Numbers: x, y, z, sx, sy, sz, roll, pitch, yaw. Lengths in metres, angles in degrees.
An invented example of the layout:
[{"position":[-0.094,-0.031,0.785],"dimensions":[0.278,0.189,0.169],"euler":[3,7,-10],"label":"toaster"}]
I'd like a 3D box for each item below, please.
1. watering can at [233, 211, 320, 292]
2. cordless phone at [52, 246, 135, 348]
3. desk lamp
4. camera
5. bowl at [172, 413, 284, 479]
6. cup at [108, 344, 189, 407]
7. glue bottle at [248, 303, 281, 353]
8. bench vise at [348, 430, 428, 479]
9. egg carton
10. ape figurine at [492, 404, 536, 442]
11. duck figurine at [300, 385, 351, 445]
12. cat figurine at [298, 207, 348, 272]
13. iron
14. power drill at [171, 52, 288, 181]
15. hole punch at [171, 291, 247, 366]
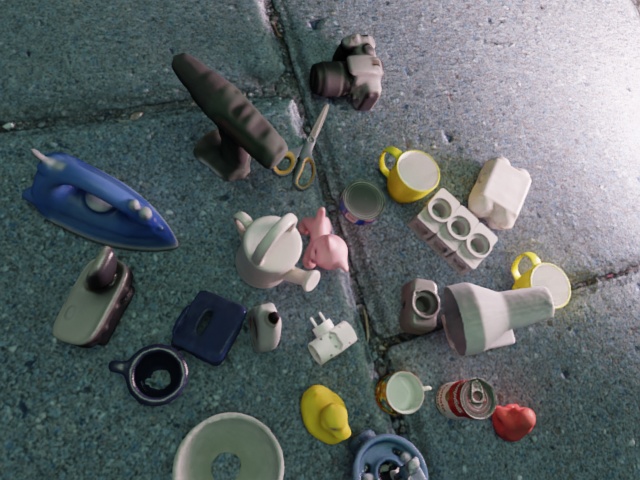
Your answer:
[{"position":[-0.074,0.015,0.955],"dimensions":[0.173,0.194,0.101],"euler":[23,68,-7],"label":"watering can"},{"position":[-0.347,0.083,0.864],"dimensions":[0.094,0.185,0.148],"euler":[21,68,-7],"label":"cordless phone"},{"position":[0.292,0.135,1.004],"dimensions":[0.203,0.213,0.118],"euler":[-8,75,-17],"label":"desk lamp"},{"position":[0.051,-0.345,1.155],"dimensions":[0.137,0.100,0.143],"euler":[-5,74,-16],"label":"camera"},{"position":[-0.144,0.356,0.891],"dimensions":[0.168,0.074,0.167],"euler":[5,72,-14],"label":"bowl"},{"position":[-0.266,0.211,0.893],"dimensions":[0.118,0.095,0.092],"euler":[13,70,-11],"label":"cup"},{"position":[-0.085,0.135,0.924],"dimensions":[0.037,0.173,0.078],"euler":[-11,76,-18],"label":"glue bottle"},{"position":[0.138,0.388,0.878],"dimensions":[0.122,0.219,0.207],"euler":[-40,86,-22],"label":"bench vise"},{"position":[0.367,-0.098,1.177],"dimensions":[0.107,0.069,0.150],"euler":[29,68,-4],"label":"egg carton"},{"position":[0.354,0.323,1.026],"dimensions":[0.078,0.092,0.076],"euler":[30,68,-4],"label":"ape figurine"},{"position":[0.015,0.289,0.949],"dimensions":[0.078,0.086,0.104],"euler":[-30,82,-21],"label":"duck figurine"},{"position":[0.009,0.004,1.022],"dimensions":[0.067,0.117,0.128],"euler":[-5,74,-16],"label":"cat figurine"},{"position":[-0.349,-0.066,0.935],"dimensions":[0.258,0.141,0.119],"euler":[25,68,-6],"label":"iron"},{"position":[-0.164,-0.192,0.989],"dimensions":[0.229,0.208,0.076],"euler":[38,67,-1],"label":"power drill"},{"position":[-0.184,0.144,0.939],"dimensions":[0.101,0.091,0.109],"euler":[28,68,-5],"label":"hole punch"}]
